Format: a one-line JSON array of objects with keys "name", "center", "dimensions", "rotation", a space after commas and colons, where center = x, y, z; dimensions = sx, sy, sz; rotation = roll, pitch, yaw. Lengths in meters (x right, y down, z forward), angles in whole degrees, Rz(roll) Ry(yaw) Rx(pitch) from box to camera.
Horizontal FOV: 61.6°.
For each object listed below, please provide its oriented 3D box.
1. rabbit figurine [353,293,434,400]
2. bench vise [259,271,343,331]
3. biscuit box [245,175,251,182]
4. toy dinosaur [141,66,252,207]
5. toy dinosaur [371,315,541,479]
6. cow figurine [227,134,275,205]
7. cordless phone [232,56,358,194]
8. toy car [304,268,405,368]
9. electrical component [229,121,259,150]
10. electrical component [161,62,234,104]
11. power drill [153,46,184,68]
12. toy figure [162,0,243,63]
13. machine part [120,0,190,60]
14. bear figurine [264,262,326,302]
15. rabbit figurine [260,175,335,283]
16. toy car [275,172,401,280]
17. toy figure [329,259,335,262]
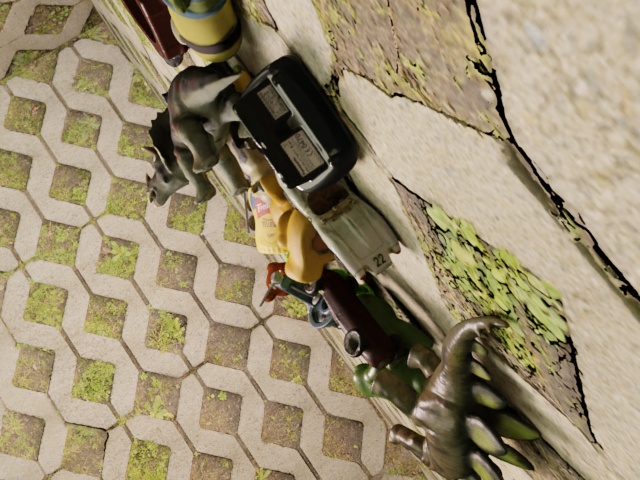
[{"name": "rabbit figurine", "center": [0.102, 0.169, 0.858], "dimensions": [0.170, 0.121, 0.159], "rotation": [62, 165, -10]}, {"name": "bench vise", "center": [-0.009, 0.121, 1.138], "dimensions": [0.240, 0.129, 0.224], "rotation": [27, 175, -26]}, {"name": "biscuit box", "center": [-0.166, -0.189, 1.134], "dimensions": [0.203, 0.059, 0.062], "rotation": [44, 166, 51]}, {"name": "toy dinosaur", "center": [-0.180, -0.176, 0.798], "dimensions": [0.192, 0.131, 0.404], "rotation": [54, 148, 11]}, {"name": "toy dinosaur", "center": [0.172, 0.220, 0.684], "dimensions": [0.199, 0.105, 0.470], "rotation": [29, 150, 38]}, {"name": "cow figurine", "center": [-0.114, -0.151, 0.947], "dimensions": [0.194, 0.085, 0.127], "rotation": [61, 172, -12]}, {"name": "cordless phone", "center": [-0.026, -0.125, 0.643], "dimensions": [0.146, 0.089, 0.184], "rotation": [55, -178, -3]}, {"name": "toy car", "center": [0.043, 0.110, 0.791], "dimensions": [0.089, 0.053, 0.202], "rotation": [9, -153, -37]}, {"name": "electrical component", "center": [-0.122, -0.189, 0.858], "dimensions": [0.078, 0.045, 0.102], "rotation": [-24, 86, 38]}, {"name": "electrical component", "center": [-0.202, -0.253, 0.903], "dimensions": [0.048, 0.119, 0.075], "rotation": [56, 169, 2]}, {"name": "power drill", "center": [-0.333, -0.444, 1.024], "dimensions": [0.207, 0.086, 0.232], "rotation": [60, 169, -9]}, {"name": "toy figure", "center": [-0.139, -0.275, 0.615], "dimensions": [0.089, 0.082, 0.180], "rotation": [56, 169, 10]}, {"name": "machine part", "center": [-0.262, -0.394, 0.808], "dimensions": [0.201, 0.087, 0.201], "rotation": [54, 171, 13]}, {"name": "bear figurine", "center": [-0.075, 0.078, 1.264], "dimensions": [0.132, 0.120, 0.195], "rotation": [37, -160, 31]}, {"name": "rabbit figurine", "center": [-0.033, -0.036, 0.809], "dimensions": [0.173, 0.122, 0.162], "rotation": [41, 158, 60]}, {"name": "toy car", "center": [0.019, -0.036, 0.673], "dimensions": [0.202, 0.073, 0.056], "rotation": [51, 171, 26]}, {"name": "toy figure", "center": [-0.002, -0.001, 0.975], "dimensions": [0.155, 0.058, 0.064], "rotation": [-135, 29, -69]}]
